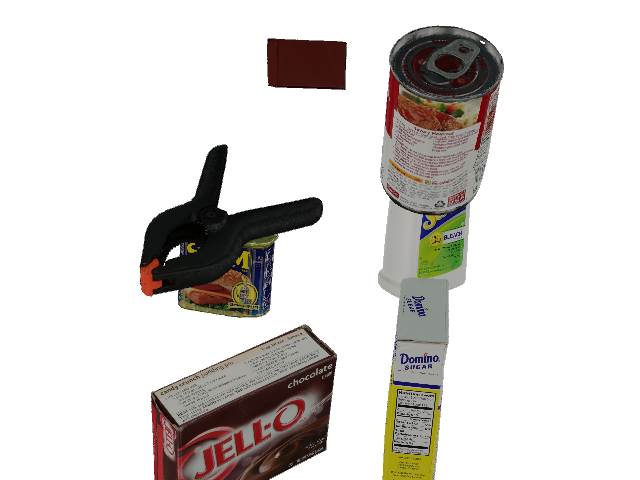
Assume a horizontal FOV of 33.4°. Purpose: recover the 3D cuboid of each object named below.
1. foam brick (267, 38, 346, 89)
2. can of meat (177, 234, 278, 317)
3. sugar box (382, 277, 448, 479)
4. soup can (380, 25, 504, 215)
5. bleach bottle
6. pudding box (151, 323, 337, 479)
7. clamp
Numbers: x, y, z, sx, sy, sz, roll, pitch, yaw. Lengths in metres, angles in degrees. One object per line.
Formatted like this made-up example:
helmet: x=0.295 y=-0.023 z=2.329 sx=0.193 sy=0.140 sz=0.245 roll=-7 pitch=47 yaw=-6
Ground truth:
foam brick: x=-0.015 y=-0.189 z=1.145 sx=0.078 sy=0.051 sz=0.053 roll=0 pitch=11 yaw=-13
can of meat: x=-0.099 y=0.031 z=1.113 sx=0.102 sy=0.084 sz=0.057 roll=8 pitch=16 yaw=13
sugar box: x=0.078 y=0.127 z=0.881 sx=0.048 sy=0.176 sz=0.093 roll=3 pitch=30 yaw=6
soup can: x=0.074 y=-0.073 z=0.669 sx=0.068 sy=0.068 sz=0.102 roll=0 pitch=-41 yaw=-1
bleach bottle: x=0.118 y=-0.066 z=1.175 sx=0.102 sy=0.251 sz=0.068 roll=-13 pitch=26 yaw=-30
pudding box: x=-0.047 y=0.111 z=0.650 sx=0.113 sy=0.090 sz=0.039 roll=-24 pitch=49 yaw=-30
clamp: x=-0.095 y=-0.019 z=0.898 sx=0.171 sy=0.039 sz=0.120 roll=-32 pitch=51 yaw=-33
